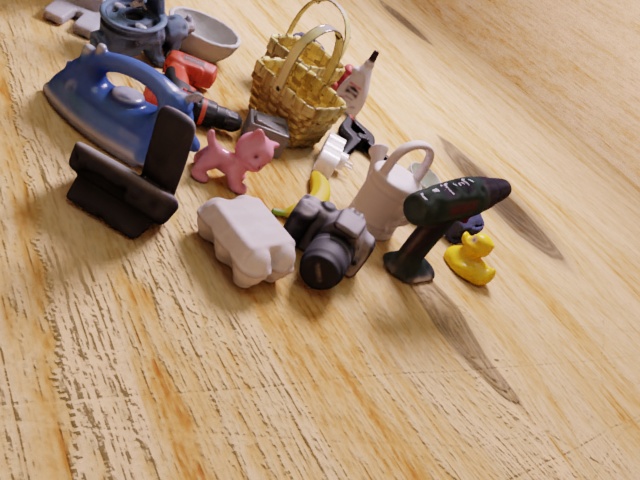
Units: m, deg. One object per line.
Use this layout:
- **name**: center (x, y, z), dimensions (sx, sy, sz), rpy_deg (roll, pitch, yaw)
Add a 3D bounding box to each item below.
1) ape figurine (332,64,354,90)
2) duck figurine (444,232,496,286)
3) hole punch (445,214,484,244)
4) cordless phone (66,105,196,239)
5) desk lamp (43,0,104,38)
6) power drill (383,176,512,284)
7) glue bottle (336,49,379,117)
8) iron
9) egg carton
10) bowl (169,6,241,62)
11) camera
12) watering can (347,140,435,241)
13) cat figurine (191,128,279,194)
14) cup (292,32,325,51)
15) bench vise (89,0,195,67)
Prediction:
- **ape figurine**: center (0.060, -0.420, 1.505), dimensions (0.078, 0.092, 0.076), rpy_deg (13, 36, -28)
- **duck figurine**: center (0.303, 0.029, 1.108), dimensions (0.104, 0.086, 0.078), rpy_deg (42, 33, 16)
- **hole punch**: center (0.300, -0.055, 1.216), dimensions (0.109, 0.091, 0.101), rpy_deg (-10, 51, -47)
- **cordless phone**: center (-0.238, -0.110, 0.741), dimensions (0.147, 0.185, 0.094), rpy_deg (29, 32, -5)
- **desk lamp**: center (-0.437, -0.538, 1.127), dimensions (0.118, 0.213, 0.203), rpy_deg (21, 33, -17)
- **power drill**: center (0.208, -0.024, 0.983), dimensions (0.230, 0.208, 0.075), rpy_deg (-5, 47, -44)
- **glue bottle**: center (0.099, -0.398, 1.432), dimensions (0.078, 0.173, 0.037), rpy_deg (33, 32, 1)
- **iron**: center (-0.302, -0.223, 0.881), dimensions (0.258, 0.141, 0.119), rpy_deg (31, 32, -2)
- **egg carton**: center (-0.104, -0.001, 0.816), dimensions (0.107, 0.069, 0.150), rpy_deg (-11, 52, -48)
- **bowl**: center (-0.266, -0.448, 1.281), dimensions (0.168, 0.074, 0.167), rpy_deg (22, 33, -15)
- **camera**: center (0.008, 0.003, 0.877), dimensions (0.143, 0.100, 0.137), rpy_deg (32, 32, 1)
- **watering can**: center (0.130, -0.106, 1.042), dimensions (0.101, 0.194, 0.172), rpy_deg (-14, 54, -49)
- **cat figurine**: center (-0.133, -0.143, 0.940), dimensions (0.128, 0.117, 0.067), rpy_deg (15, 35, -25)
- **cup**: center (-0.051, -0.484, 1.496), dimensions (0.092, 0.095, 0.117), rpy_deg (11, 38, -30)
- **bench vise**: center (-0.326, -0.448, 1.093), dimensions (0.121, 0.219, 0.208), rpy_deg (35, 32, 6)
